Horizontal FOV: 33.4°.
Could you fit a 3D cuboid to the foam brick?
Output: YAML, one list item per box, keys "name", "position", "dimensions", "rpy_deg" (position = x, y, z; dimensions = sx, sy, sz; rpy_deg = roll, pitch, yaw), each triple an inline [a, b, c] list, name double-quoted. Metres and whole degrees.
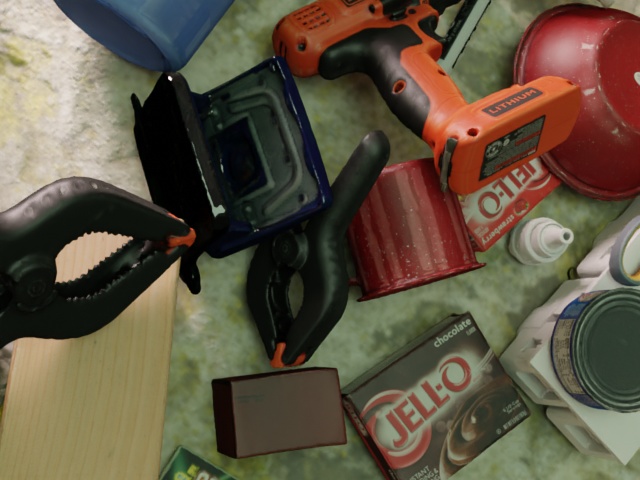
- name: "foam brick"
  position: [-0.028, 0.115, 0.721]
  dimensions: [0.078, 0.051, 0.053]
  rpy_deg: [-4, 85, -18]

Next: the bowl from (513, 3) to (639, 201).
- name: "bowl"
  position: [0.227, -0.113, 0.807]
  dimensions: [0.161, 0.055, 0.162]
  rpy_deg: [6, 75, -25]

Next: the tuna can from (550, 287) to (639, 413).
- name: "tuna can"
  position: [0.205, 0.077, 0.743]
  dimensions: [0.086, 0.034, 0.086]
  rpy_deg: [2, 85, -18]

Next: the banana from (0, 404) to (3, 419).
- name: "banana"
  position: [-0.136, 0.162, 0.679]
  dimensions: [0.198, 0.037, 0.069]
  rpy_deg: [37, 82, -3]

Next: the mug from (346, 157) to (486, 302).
- name: "mug"
  position: [0.048, -0.005, 0.743]
  dimensions: [0.117, 0.093, 0.081]
  rpy_deg: [-17, 85, 8]

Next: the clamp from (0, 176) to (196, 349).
- name: "clamp"
  position: [-0.161, 0.028, 0.558]
  dimensions: [0.209, 0.036, 0.165]
  rpy_deg: [-10, 122, -40]

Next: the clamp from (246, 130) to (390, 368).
- name: "clamp"
  position: [-0.005, 0.001, 0.714]
  dimensions: [0.039, 0.120, 0.171]
  rpy_deg: [-2, 89, -47]

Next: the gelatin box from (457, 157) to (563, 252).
- name: "gelatin box"
  position: [0.127, -0.045, 0.797]
  dimensions: [0.089, 0.030, 0.073]
  rpy_deg: [-39, 98, -17]

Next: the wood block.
- name: "wood block"
  position: [-0.141, 0.090, 0.638]
  dimensions: [0.090, 0.090, 0.206]
  rpy_deg: [9, 66, -15]

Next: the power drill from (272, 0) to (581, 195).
- name: "power drill"
  position: [0.087, -0.126, 0.734]
  dimensions: [0.184, 0.057, 0.188]
  rpy_deg: [-30, 56, -20]

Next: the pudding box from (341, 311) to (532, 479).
- name: "pudding box"
  position: [0.081, 0.117, 0.762]
  dimensions: [0.113, 0.039, 0.090]
  rpy_deg: [-33, 95, -18]

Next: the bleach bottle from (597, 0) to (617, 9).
- name: "bleach bottle"
  position: [0.136, -0.271, 0.788]
  dimensions: [0.102, 0.068, 0.251]
  rpy_deg: [-42, 92, -20]

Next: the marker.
- name: "marker"
  position: [0.101, -0.147, 0.803]
  dimensions: [0.020, 0.020, 0.121]
  rpy_deg: [33, 76, -12]

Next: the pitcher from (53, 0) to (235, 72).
- name: "pitcher"
  position: [-0.079, -0.240, 0.694]
  dimensions: [0.149, 0.145, 0.242]
  rpy_deg: [33, 79, -8]

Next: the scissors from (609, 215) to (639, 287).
- name: "scissors"
  position: [0.297, -0.016, 0.791]
  dimensions: [0.201, 0.016, 0.096]
  rpy_deg: [-34, 97, -18]
